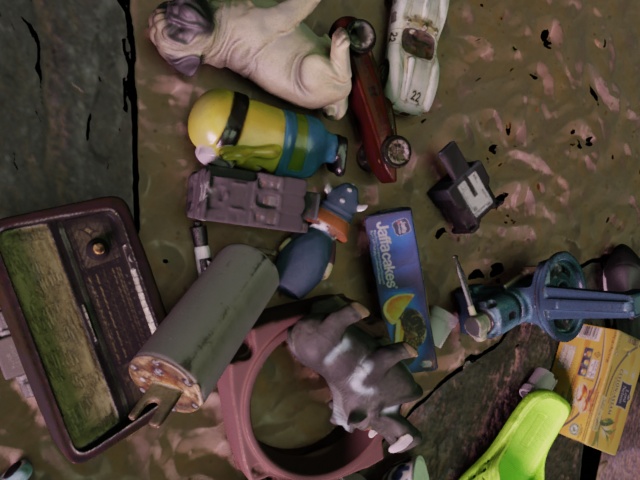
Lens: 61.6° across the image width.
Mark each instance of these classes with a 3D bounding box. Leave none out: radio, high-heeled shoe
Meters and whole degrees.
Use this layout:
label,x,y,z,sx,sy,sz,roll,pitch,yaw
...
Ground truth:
label,x,y,z,sx,sy,sz,roll,pitch,yaw
radio,-0.224,0.078,0.524,0.131,0.073,0.229,-23,101,-38
high-heeled shoe,0.521,0.126,0.882,0.248,0.086,0.145,53,40,-34

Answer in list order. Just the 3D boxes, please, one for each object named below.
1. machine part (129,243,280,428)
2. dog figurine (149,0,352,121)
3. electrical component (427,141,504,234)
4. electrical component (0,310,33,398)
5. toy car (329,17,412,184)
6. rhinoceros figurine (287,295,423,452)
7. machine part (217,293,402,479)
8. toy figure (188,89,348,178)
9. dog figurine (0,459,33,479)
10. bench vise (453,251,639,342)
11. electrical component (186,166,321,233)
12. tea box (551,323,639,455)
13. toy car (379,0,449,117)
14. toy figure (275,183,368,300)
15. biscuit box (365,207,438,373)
label,x,y,z,sx,sy,sz,roll,pitch,yaw
machine part,-0.109,0.080,0.536,0.079,0.079,0.243,48,40,-17
dog figurine,-0.073,-0.195,0.595,0.191,0.121,0.172,-22,90,-10
electrical component,0.188,-0.073,0.728,0.075,0.048,0.119,-44,106,-17
electrical component,-0.288,0.108,0.540,0.063,0.021,0.094,-21,98,-22
toy car,0.060,-0.167,0.649,0.053,0.089,0.202,-23,99,-18
rhinoceros figurine,0.046,0.144,0.565,0.112,0.073,0.190,-46,107,-17
machine part,-0.011,0.174,0.627,0.201,0.087,0.201,-11,94,-22
toy figure,-0.057,-0.115,0.606,0.180,0.082,0.089,3,79,-19
dog figurine,-0.259,0.337,0.513,0.191,0.108,0.219,-42,109,-18
bench vise,0.303,0.079,0.689,0.223,0.241,0.128,0,87,-39
electrical component,-0.071,-0.042,0.581,0.134,0.115,0.058,6,93,-24
tea box,0.402,0.215,0.799,0.068,0.098,0.169,24,83,-21
toy car,0.121,-0.260,0.692,0.073,0.056,0.201,9,88,-23
toy figure,-0.002,-0.003,0.644,0.064,0.058,0.154,42,71,-24
biscuit box,0.102,0.061,0.672,0.059,0.063,0.202,-10,95,12
